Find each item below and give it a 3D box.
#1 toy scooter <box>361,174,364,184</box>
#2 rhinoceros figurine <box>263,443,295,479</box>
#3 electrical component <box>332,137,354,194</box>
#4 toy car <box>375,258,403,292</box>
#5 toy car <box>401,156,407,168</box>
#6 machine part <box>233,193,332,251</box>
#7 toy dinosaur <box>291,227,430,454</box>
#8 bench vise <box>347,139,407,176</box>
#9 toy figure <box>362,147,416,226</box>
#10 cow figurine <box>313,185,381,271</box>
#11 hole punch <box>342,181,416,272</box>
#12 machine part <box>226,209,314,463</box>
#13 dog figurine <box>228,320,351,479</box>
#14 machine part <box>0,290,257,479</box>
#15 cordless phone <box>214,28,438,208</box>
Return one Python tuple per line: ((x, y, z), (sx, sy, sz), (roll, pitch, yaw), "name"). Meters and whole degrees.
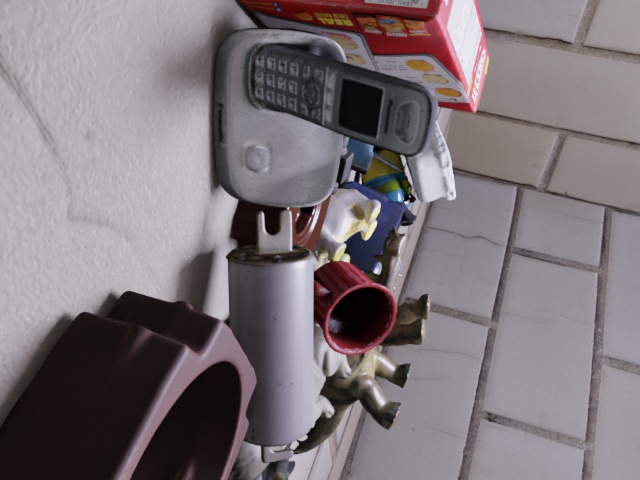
((0.082, -0.039, 1.001), (0.184, 0.075, 0.135), (-66, 161, -44), "toy scooter")
((-0.081, 0.367, 0.829), (0.112, 0.073, 0.190), (-73, 170, -56), "rhinoceros figurine")
((0.007, -0.101, 0.660), (0.021, 0.063, 0.094), (-51, 164, -37), "electrical component")
((0.111, 0.051, 1.057), (0.109, 0.103, 0.162), (56, 12, -12), "toy car")
((0.130, -0.168, 1.052), (0.201, 0.074, 0.056), (30, 80, -76), "toy car")
((-0.032, -0.040, 0.593), (0.179, 0.056, 0.179), (16, 90, -77), "machine part")
((0.037, 0.187, 0.806), (0.105, 0.199, 0.470), (-47, 153, -61), "toy dinosaur")
((0.091, -0.218, 0.761), (0.223, 0.129, 0.240), (69, 43, -72), "bench vise")
((0.108, -0.109, 0.897), (0.089, 0.082, 0.180), (56, 23, -81), "toy figure")
((-0.002, -0.002, 0.712), (0.167, 0.098, 0.068), (-47, 159, -22), "cow figurine")
((0.063, -0.020, 0.848), (0.092, 0.142, 0.115), (-40, 155, -60), "hole punch")
((-0.044, 0.092, 0.488), (0.079, 0.079, 0.243), (-35, 129, -69), "machine part")
((-0.049, 0.181, 0.650), (0.190, 0.121, 0.172), (-20, 115, -66), "dog figurine")
((-0.128, 0.152, 0.365), (0.200, 0.087, 0.201), (81, 29, -59), "machine part")
((0.005, -0.078, 0.413), (0.089, 0.184, 0.146), (-26, 133, -42), "cordless phone")
